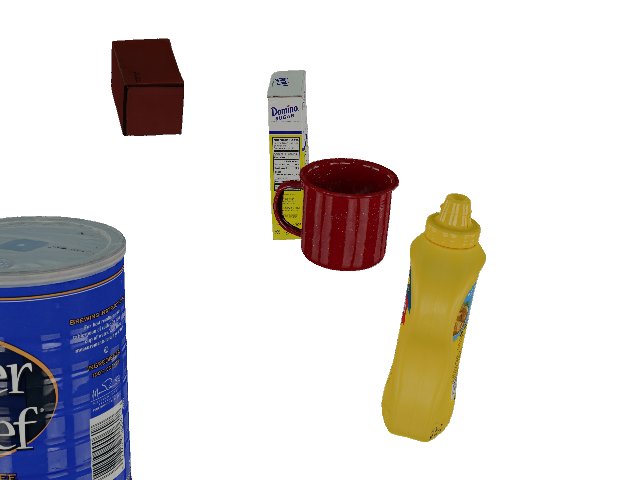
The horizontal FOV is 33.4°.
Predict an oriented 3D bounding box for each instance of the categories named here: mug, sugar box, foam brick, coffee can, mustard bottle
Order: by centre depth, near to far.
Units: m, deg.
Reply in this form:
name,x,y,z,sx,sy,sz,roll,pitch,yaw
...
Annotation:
name,x,y,z,sx,sy,sz,roll,pitch,yaw
coffee can,-0.150,0.067,0.551,0.103,0.140,0.103,1,16,0
mustard bottle,0.091,0.054,0.830,0.058,0.192,0.096,14,26,11
foam brick,-0.151,-0.133,0.924,0.053,0.051,0.078,-4,40,-16
mug,0.012,-0.025,1.007,0.117,0.081,0.093,7,26,7
sugar box,-0.036,-0.098,1.226,0.048,0.176,0.093,-2,26,3
